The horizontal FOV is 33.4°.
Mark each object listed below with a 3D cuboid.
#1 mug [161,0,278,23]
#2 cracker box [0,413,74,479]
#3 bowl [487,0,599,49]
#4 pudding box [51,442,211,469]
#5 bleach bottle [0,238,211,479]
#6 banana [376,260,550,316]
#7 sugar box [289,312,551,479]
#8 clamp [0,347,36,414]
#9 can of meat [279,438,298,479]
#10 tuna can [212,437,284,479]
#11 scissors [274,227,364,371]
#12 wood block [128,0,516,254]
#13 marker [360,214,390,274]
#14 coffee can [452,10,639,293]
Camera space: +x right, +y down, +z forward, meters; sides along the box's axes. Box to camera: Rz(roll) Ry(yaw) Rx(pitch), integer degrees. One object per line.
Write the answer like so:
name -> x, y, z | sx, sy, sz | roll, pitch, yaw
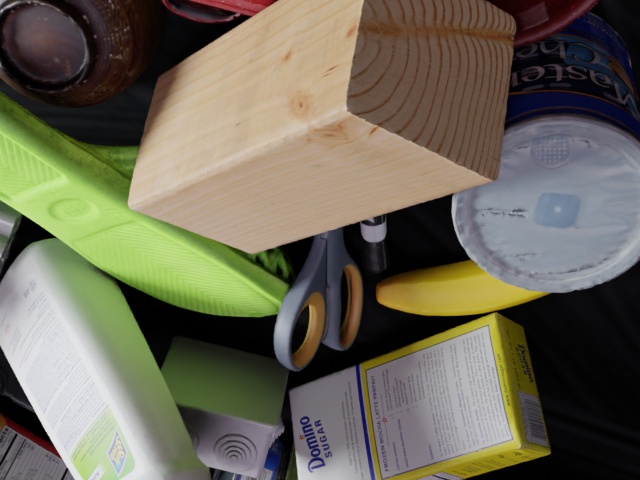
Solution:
mug -> -0.055, -0.158, 0.567 | 0.081, 0.093, 0.117 | 13, 145, -7
cracker box -> -0.259, 0.216, 0.851 | 0.213, 0.072, 0.164 | 36, 135, -18
bowl -> 0.081, -0.180, 0.542 | 0.162, 0.055, 0.162 | 5, 122, 7
pudding box -> -0.137, 0.149, 0.824 | 0.113, 0.039, 0.090 | 35, 125, -13
bleach bottle -> -0.134, 0.120, 0.686 | 0.067, 0.251, 0.103 | -3, 140, -44
banana -> 0.130, 0.009, 0.686 | 0.198, 0.037, 0.069 | -32, 110, 27
sugar box -> 0.062, 0.123, 0.731 | 0.177, 0.093, 0.048 | -25, 148, 32
clamp -> -0.246, 0.115, 0.764 | 0.171, 0.120, 0.039 | 51, 154, 4
can of meat -> -0.018, 0.208, 0.810 | 0.057, 0.102, 0.084 | 27, 127, -11
tuna can -> -0.059, 0.185, 0.808 | 0.033, 0.086, 0.086 | 23, 125, -10
scissors -> -0.004, 0.001, 0.674 | 0.016, 0.096, 0.202 | 18, 135, 31
wood block -> -0.008, -0.063, 0.558 | 0.090, 0.090, 0.207 | 22, 157, -31
marker -> 0.033, -0.029, 0.683 | 0.020, 0.020, 0.121 | 0, 125, 8
coffee can -> 0.124, -0.054, 0.576 | 0.103, 0.140, 0.103 | 4, 126, 5
